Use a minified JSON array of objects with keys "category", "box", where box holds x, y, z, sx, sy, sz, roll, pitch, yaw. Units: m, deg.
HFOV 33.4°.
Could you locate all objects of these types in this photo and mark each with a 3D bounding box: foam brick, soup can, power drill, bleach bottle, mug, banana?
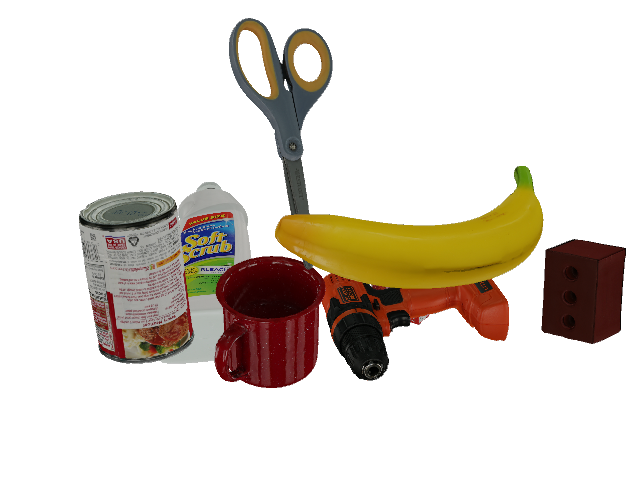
[{"category":"foam brick","box":[0.228,0.043,0.927,0.053,0.078,0.051,12,20,40]},{"category":"soup can","box":[-0.127,0.025,0.740,0.068,0.102,0.068,-4,21,1]},{"category":"power drill","box":[0.101,0.081,1.137,0.187,0.057,0.184,-5,28,-10]},{"category":"bleach bottle","box":[-0.124,0.019,1.118,0.102,0.068,0.251,-5,37,-3]},{"category":"mug","box":[-0.049,0.078,0.914,0.093,0.081,0.117,20,39,26]},{"category":"banana","box":[0.069,-0.001,0.639,0.197,0.037,0.070,-11,44,-33]}]

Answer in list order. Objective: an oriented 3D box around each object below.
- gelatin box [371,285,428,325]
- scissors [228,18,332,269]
[{"category":"gelatin box","box":[0.100,0.055,1.353,0.073,0.089,0.030,16,33,33]},{"category":"scissors","box":[-0.011,-0.085,0.849,0.096,0.202,0.016,-22,-1,-29]}]
